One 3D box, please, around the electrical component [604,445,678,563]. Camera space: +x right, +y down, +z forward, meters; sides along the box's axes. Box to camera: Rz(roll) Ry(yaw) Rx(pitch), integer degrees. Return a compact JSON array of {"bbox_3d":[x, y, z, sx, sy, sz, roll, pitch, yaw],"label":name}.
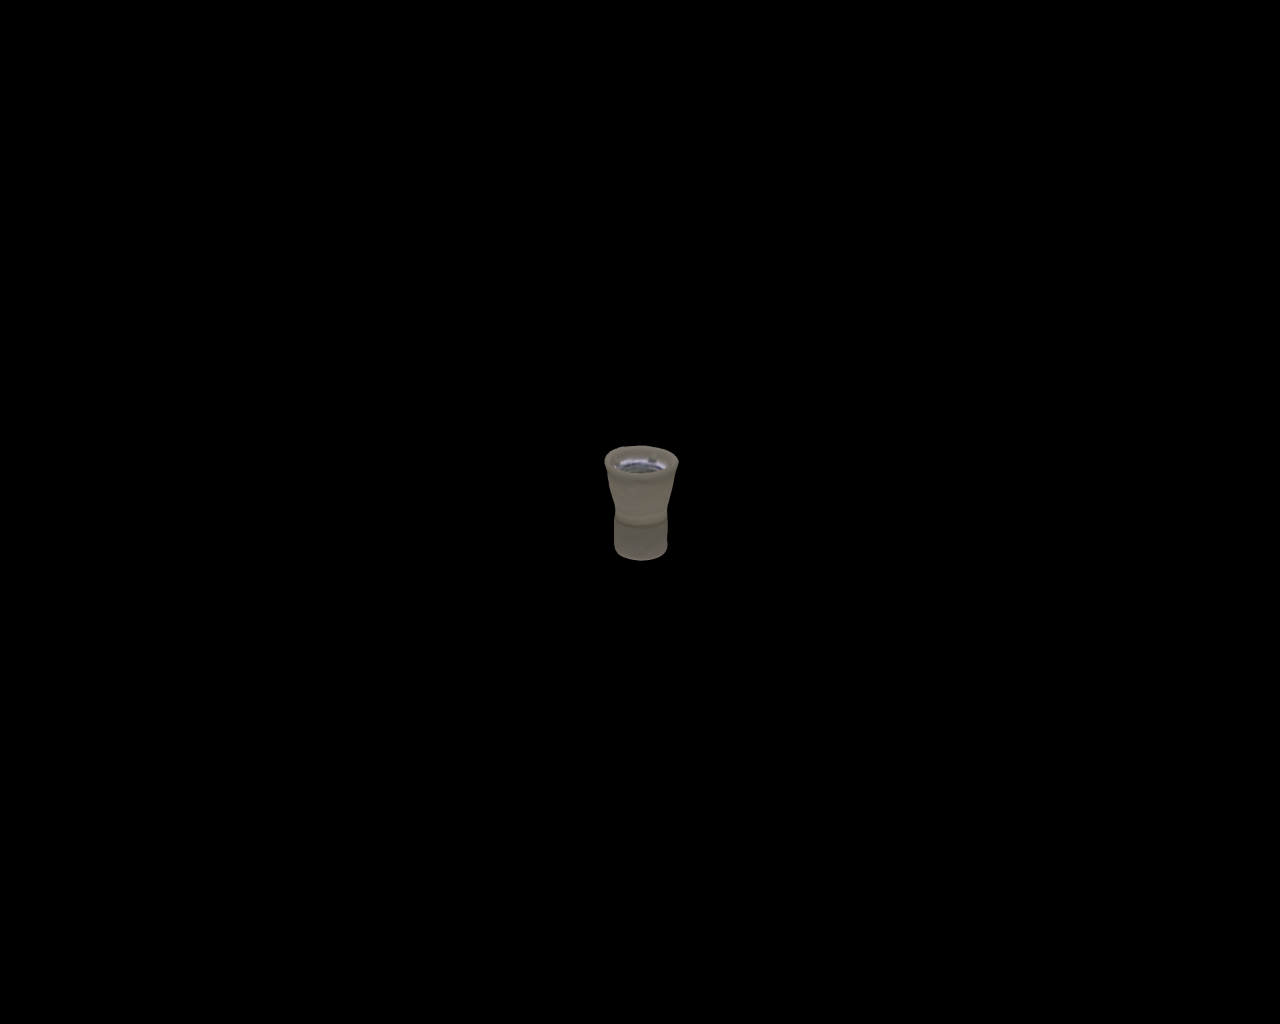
[{"bbox_3d":[0.001,-0.003,0.650,0.044,0.065,0.044,0,24,0],"label":"electrical component"}]
